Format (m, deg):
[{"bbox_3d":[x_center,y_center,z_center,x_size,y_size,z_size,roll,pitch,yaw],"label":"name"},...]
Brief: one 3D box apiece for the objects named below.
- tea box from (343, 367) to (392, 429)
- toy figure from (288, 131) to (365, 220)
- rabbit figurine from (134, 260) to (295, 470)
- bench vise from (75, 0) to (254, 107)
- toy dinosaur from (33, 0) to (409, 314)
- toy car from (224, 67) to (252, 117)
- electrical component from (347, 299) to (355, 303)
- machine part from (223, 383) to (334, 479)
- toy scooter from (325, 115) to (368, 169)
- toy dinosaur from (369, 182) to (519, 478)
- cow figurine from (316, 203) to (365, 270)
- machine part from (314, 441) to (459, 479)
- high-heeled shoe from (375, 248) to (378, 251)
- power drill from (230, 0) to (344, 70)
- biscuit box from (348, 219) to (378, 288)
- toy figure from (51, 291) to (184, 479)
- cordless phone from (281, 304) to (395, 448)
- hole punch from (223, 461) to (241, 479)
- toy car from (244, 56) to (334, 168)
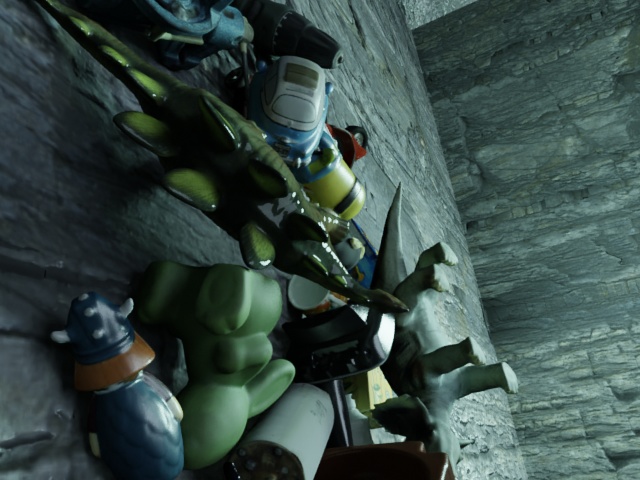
[{"bbox_3d":[0.062,0.196,0.831,0.098,0.068,0.170,44,34,-48],"label":"tea box"},{"bbox_3d":[0.004,-0.102,0.798,0.082,0.089,0.180,-96,161,-58],"label":"toy figure"},{"bbox_3d":[-0.098,0.115,0.492,0.159,0.121,0.170,39,57,-63],"label":"rabbit figurine"},{"bbox_3d":[-0.115,-0.259,0.553,0.223,0.241,0.129,12,65,-48],"label":"bench vise"},{"bbox_3d":[-0.095,-0.077,0.506,0.471,0.105,0.198,40,1,-3],"label":"toy dinosaur"},{"bbox_3d":[-0.097,-0.156,0.746,0.089,0.053,0.202,53,28,-45],"label":"toy car"},{"bbox_3d":[0.037,0.133,0.788,0.047,0.075,0.119,48,45,-46],"label":"electrical component"},{"bbox_3d":[-0.033,0.204,0.538,0.243,0.079,0.079,-11,83,-79],"label":"machine part"},{"bbox_3d":[0.007,-0.149,0.934,0.184,0.075,0.135,14,85,-38],"label":"toy scooter"},{"bbox_3d":[0.121,0.131,0.724,0.131,0.192,0.405,25,39,-47],"label":"toy dinosaur"},{"bbox_3d":[-0.002,-0.001,0.791,0.167,0.098,0.068,43,42,-51],"label":"cow figurine"},{"bbox_3d":[0.025,0.272,0.500,0.201,0.202,0.087,-13,88,-69],"label":"machine part"},{"bbox_3d":[0.116,0.117,0.968,0.145,0.086,0.249,81,-11,-50],"label":"high-heeled shoe"},{"bbox_3d":[-0.057,-0.282,0.784,0.232,0.086,0.207,29,10,8],"label":"power drill"},{"bbox_3d":[0.080,0.049,0.902,0.062,0.059,0.203,45,11,-49],"label":"biscuit box"},{"bbox_3d":[-0.149,0.111,0.399,0.064,0.058,0.154,-26,101,-47],"label":"toy figure"},{"bbox_3d":[0.033,0.177,0.670,0.088,0.147,0.184,12,62,-55],"label":"cordless phone"},{"bbox_3d":[-0.092,0.240,0.375,0.092,0.116,0.142,-13,85,-60],"label":"hole punch"},{"bbox_3d":[-0.039,-0.174,0.674,0.109,0.103,0.162,15,52,-12],"label":"toy car"}]
